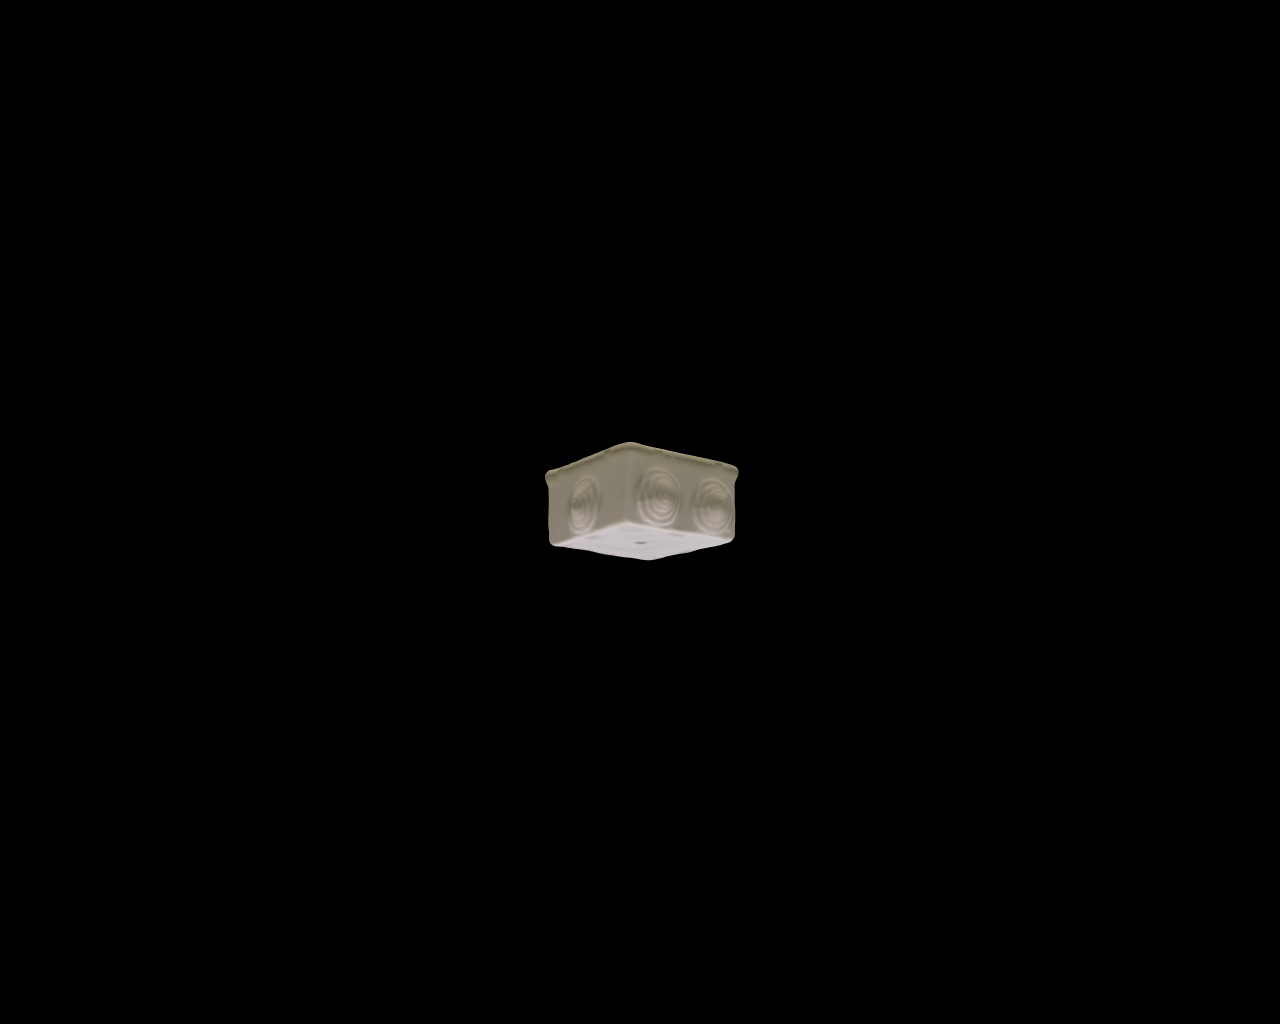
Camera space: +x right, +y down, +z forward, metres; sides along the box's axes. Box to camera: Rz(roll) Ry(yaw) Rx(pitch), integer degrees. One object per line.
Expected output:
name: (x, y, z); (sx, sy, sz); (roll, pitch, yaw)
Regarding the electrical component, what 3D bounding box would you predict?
electrical component: (0.001, -0.003, 0.650); (0.100, 0.048, 0.099); (11, -17, -37)
